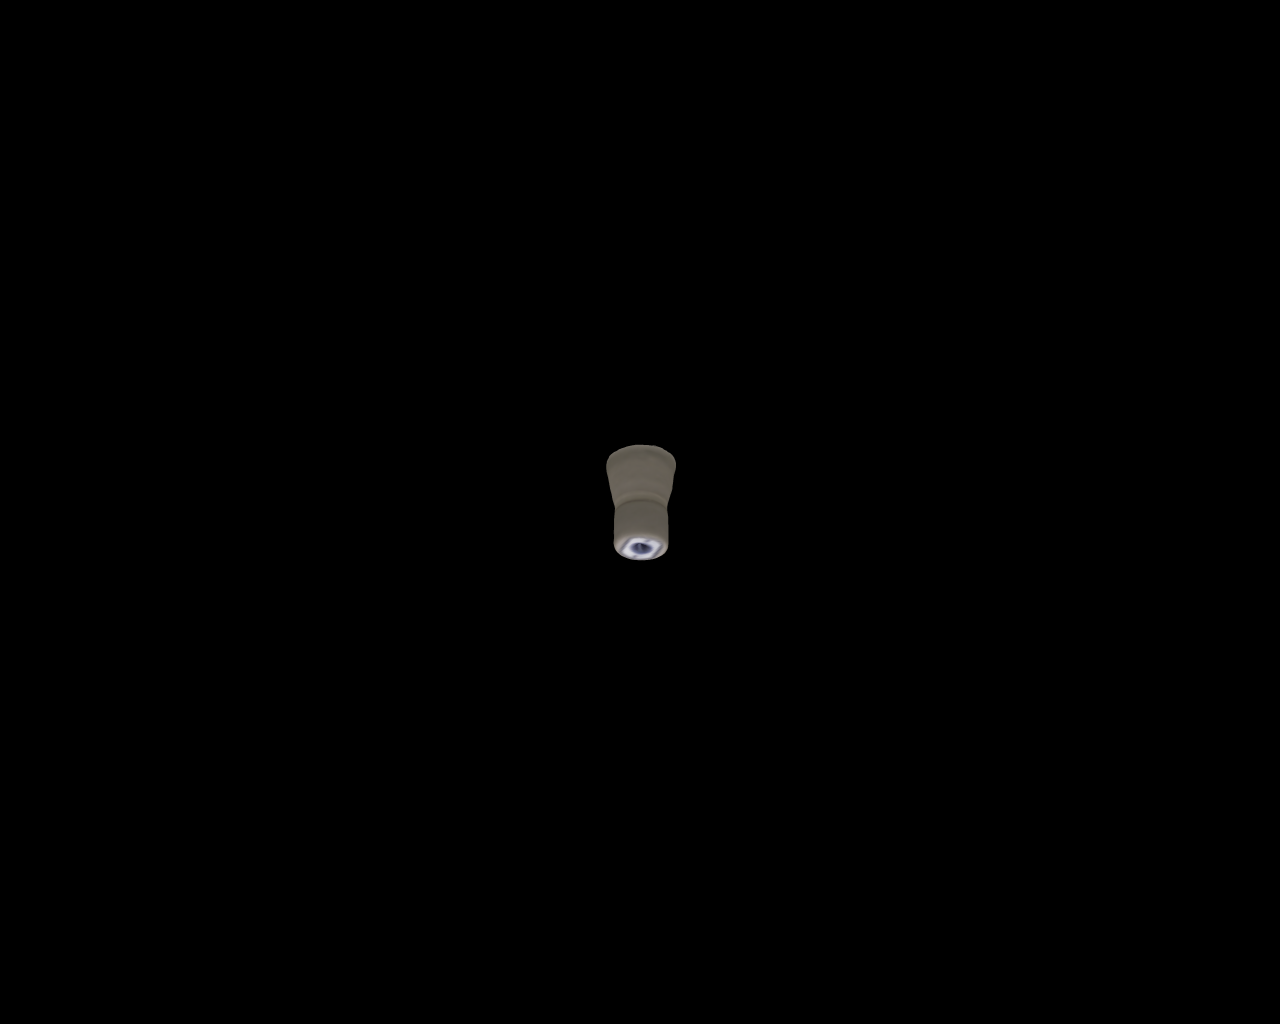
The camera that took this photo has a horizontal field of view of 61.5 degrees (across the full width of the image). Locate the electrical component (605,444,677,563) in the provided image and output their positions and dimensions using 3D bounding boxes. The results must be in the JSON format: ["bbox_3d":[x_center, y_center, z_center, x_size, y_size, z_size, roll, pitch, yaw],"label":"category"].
[{"bbox_3d":[0.001,-0.003,0.650,0.044,0.065,0.044,0,-33,0],"label":"electrical component"}]
